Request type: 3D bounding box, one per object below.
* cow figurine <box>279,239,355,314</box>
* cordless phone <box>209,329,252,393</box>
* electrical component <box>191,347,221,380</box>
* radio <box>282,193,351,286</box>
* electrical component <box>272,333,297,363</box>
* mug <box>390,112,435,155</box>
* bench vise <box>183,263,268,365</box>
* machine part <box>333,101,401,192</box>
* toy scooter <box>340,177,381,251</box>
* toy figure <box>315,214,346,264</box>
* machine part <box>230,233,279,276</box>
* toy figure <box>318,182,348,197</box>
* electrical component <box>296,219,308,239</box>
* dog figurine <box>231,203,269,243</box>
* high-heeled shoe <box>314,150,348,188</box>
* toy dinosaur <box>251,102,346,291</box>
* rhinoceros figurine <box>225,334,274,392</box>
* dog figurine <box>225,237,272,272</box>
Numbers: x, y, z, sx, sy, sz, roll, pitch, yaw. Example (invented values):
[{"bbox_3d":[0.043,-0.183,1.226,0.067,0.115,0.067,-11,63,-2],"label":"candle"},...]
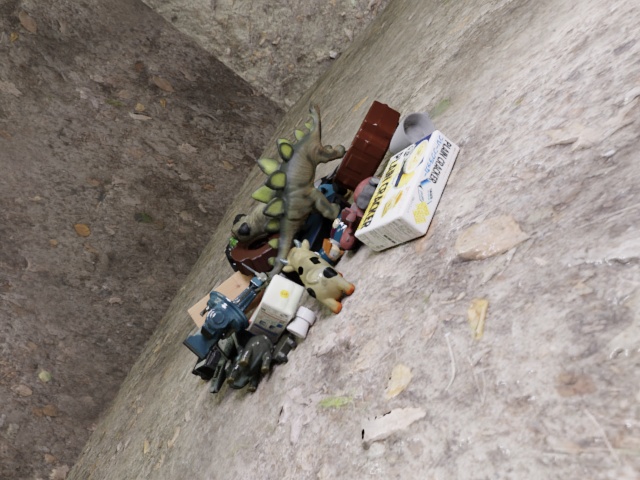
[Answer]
[{"bbox_3d":[-0.013,0.070,1.146,0.085,0.127,0.195,-51,19,3],"label":"cow figurine"},{"bbox_3d":[-0.249,0.315,1.408,0.146,0.088,0.184,-26,37,58],"label":"cordless phone"},{"bbox_3d":[-0.307,0.333,1.571,0.115,0.058,0.134,-32,27,48],"label":"electrical component"},{"bbox_3d":[-0.003,-0.004,1.360,0.131,0.073,0.229,-27,34,57],"label":"radio"},{"bbox_3d":[-0.081,0.237,1.191,0.063,0.021,0.094,-57,16,-8],"label":"electrical component"},{"bbox_3d":[0.206,-0.238,1.224,0.109,0.081,0.107,-66,10,-24],"label":"mug"},{"bbox_3d":[-0.213,0.174,1.283,0.240,0.129,0.223,-47,-15,-27],"label":"bench vise"},{"bbox_3d":[0.120,-0.231,1.356,0.201,0.087,0.201,-61,4,38],"label":"machine part"},{"bbox_3d":[0.091,-0.067,1.157,0.184,0.075,0.135,-62,-14,-8],"label":"toy scooter"},{"bbox_3d":[0.039,-0.001,1.246,0.154,0.064,0.058,-59,12,-5],"label":"toy figure"},{"bbox_3d":[-0.162,0.025,1.480,0.179,0.056,0.179,-20,27,11],"label":"machine part"},{"bbox_3d":[0.002,-0.094,1.507,0.180,0.082,0.089,-41,20,33],"label":"toy figure"},{"bbox_3d":[-0.062,-0.029,1.370,0.102,0.045,0.078,168,105,-74],"label":"electrical component"},{"bbox_3d":[-0.135,-0.059,1.434,0.190,0.121,0.172,-42,9,-25],"label":"dog figurine"},{"bbox_3d":[0.056,-0.154,1.545,0.145,0.086,0.248,31,105,44],"label":"high-heeled shoe"},{"bbox_3d":[-0.057,-0.106,1.254,0.105,0.198,0.471,-8,73,59],"label":"toy dinosaur"},{"bbox_3d":[-0.169,0.281,1.227,0.190,0.073,0.112,-53,24,43],"label":"rhinoceros figurine"},{"bbox_3d":[-0.197,0.043,1.633,0.108,0.191,0.219,-35,-5,-26],"label":"dog figurine"}]
